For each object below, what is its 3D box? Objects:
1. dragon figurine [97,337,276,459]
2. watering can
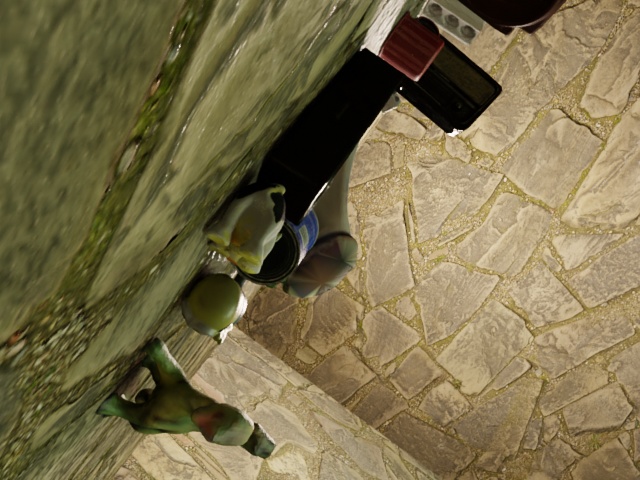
[{"bbox_3d":[-0.183,0.267,0.762,0.124,0.243,0.403,-59,180,-25],"label":"dragon figurine"},{"bbox_3d":[0.003,-0.045,0.901,0.342,0.103,0.229,-49,-137,26],"label":"watering can"}]
